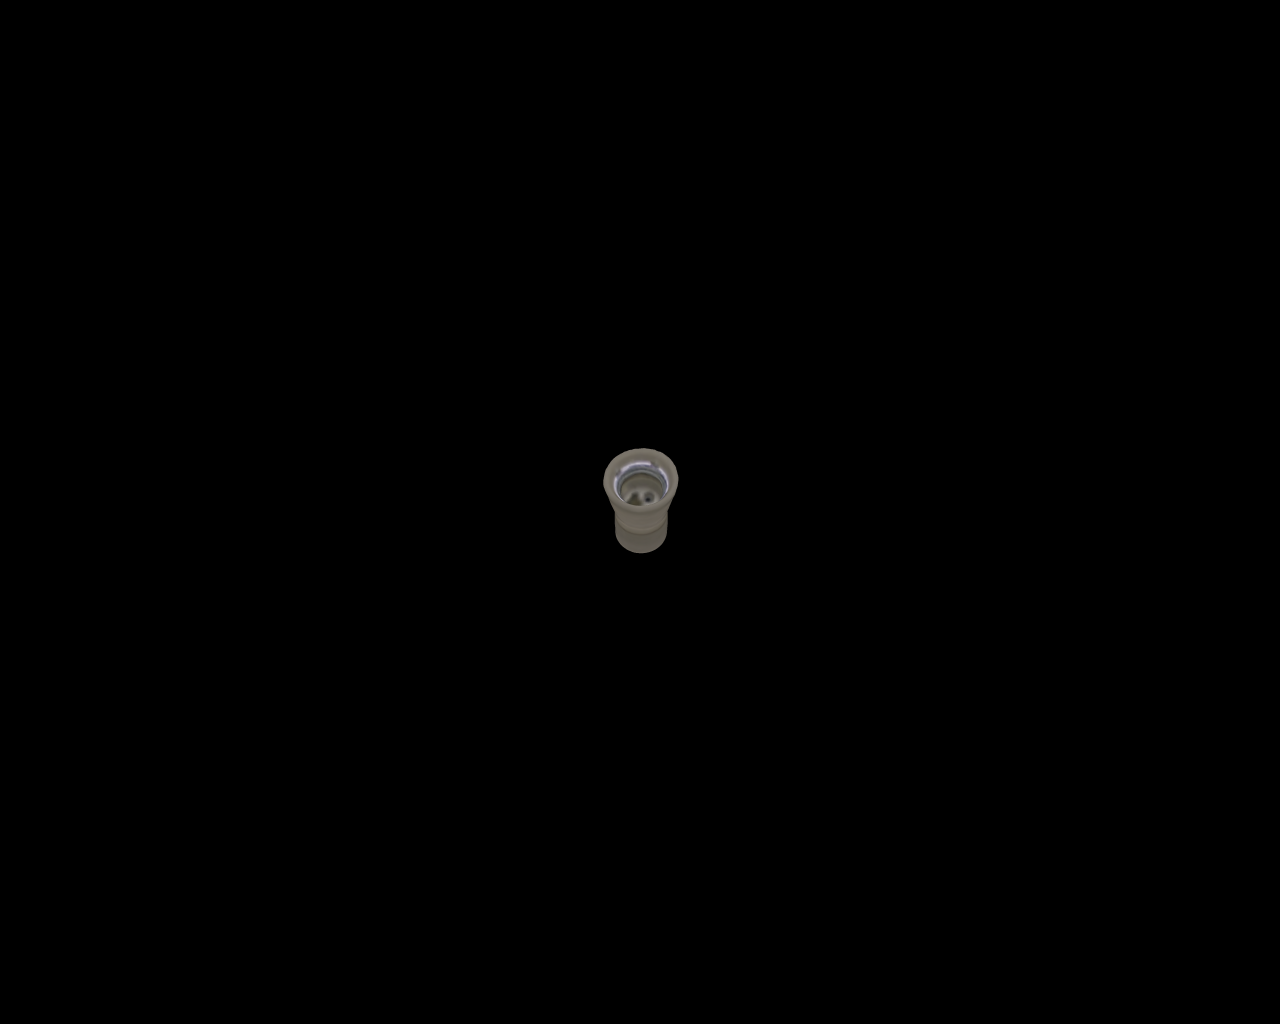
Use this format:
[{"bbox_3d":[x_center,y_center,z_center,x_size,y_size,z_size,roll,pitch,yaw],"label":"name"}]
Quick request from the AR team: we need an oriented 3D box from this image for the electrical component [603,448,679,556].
[{"bbox_3d":[0.001,-0.003,0.650,0.044,0.044,0.065,0,-33,0],"label":"electrical component"}]
